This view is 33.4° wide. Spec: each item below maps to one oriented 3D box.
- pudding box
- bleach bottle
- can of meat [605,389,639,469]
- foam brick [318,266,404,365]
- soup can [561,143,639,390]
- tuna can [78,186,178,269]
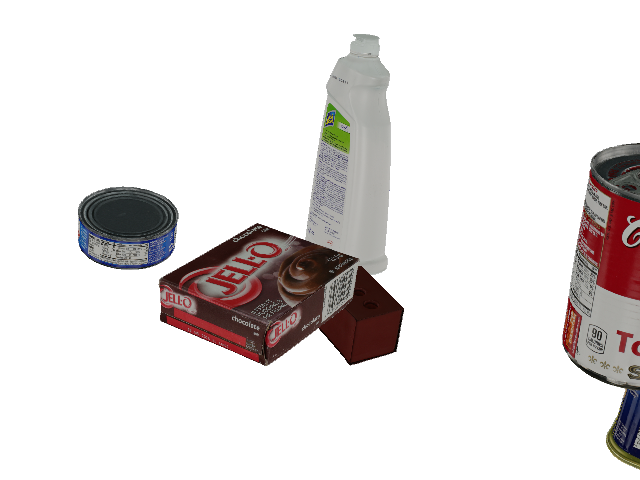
[{"bbox_3d":[-0.040,0.033,0.724,0.090,0.039,0.113,20,29,27],"label":"pudding box"},{"bbox_3d":[0.039,-0.094,1.156,0.067,0.251,0.103,-8,25,-35],"label":"bleach bottle"},{"bbox_3d":[0.232,0.089,0.691,0.057,0.084,0.101,22,38,24],"label":"can of meat"},{"bbox_3d":[0.032,0.067,0.977,0.052,0.051,0.078,-13,37,-28],"label":"foam brick"},{"bbox_3d":[0.157,0.013,0.516,0.068,0.102,0.068,2,27,-1],"label":"soup can"},{"bbox_3d":[-0.167,-0.011,0.928,0.086,0.034,0.086,7,32,-4],"label":"tuna can"}]
